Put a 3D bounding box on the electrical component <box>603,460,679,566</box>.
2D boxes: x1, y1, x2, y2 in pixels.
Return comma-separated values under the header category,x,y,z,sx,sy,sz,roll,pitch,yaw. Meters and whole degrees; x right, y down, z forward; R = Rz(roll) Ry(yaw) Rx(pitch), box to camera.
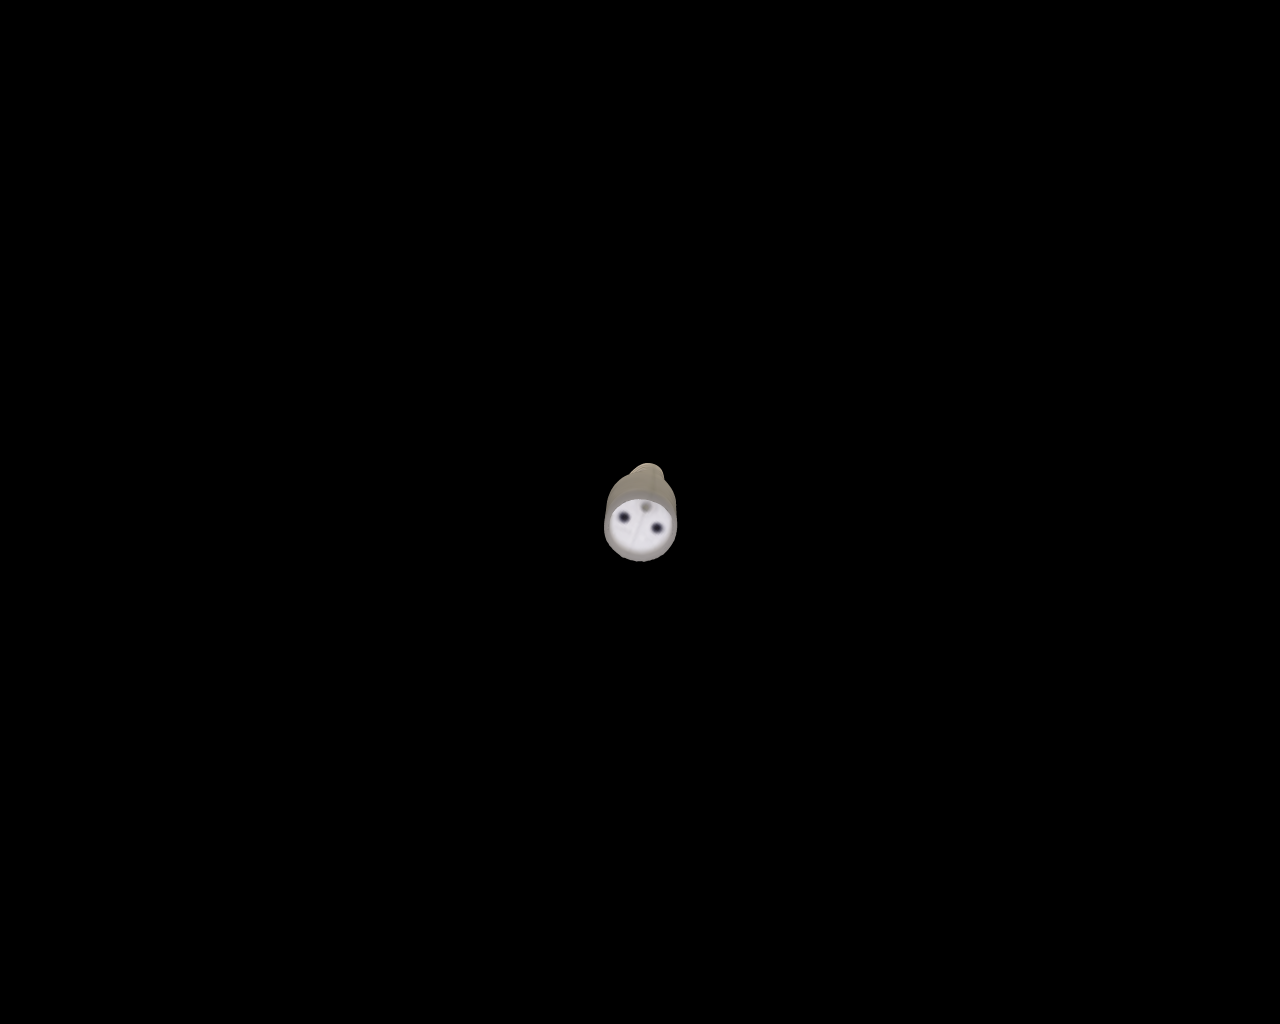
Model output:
category,x,y,z,sx,sy,sz,roll,pitch,yaw
electrical component,0.001,-0.003,0.650,0.043,0.043,0.081,0,19,0
